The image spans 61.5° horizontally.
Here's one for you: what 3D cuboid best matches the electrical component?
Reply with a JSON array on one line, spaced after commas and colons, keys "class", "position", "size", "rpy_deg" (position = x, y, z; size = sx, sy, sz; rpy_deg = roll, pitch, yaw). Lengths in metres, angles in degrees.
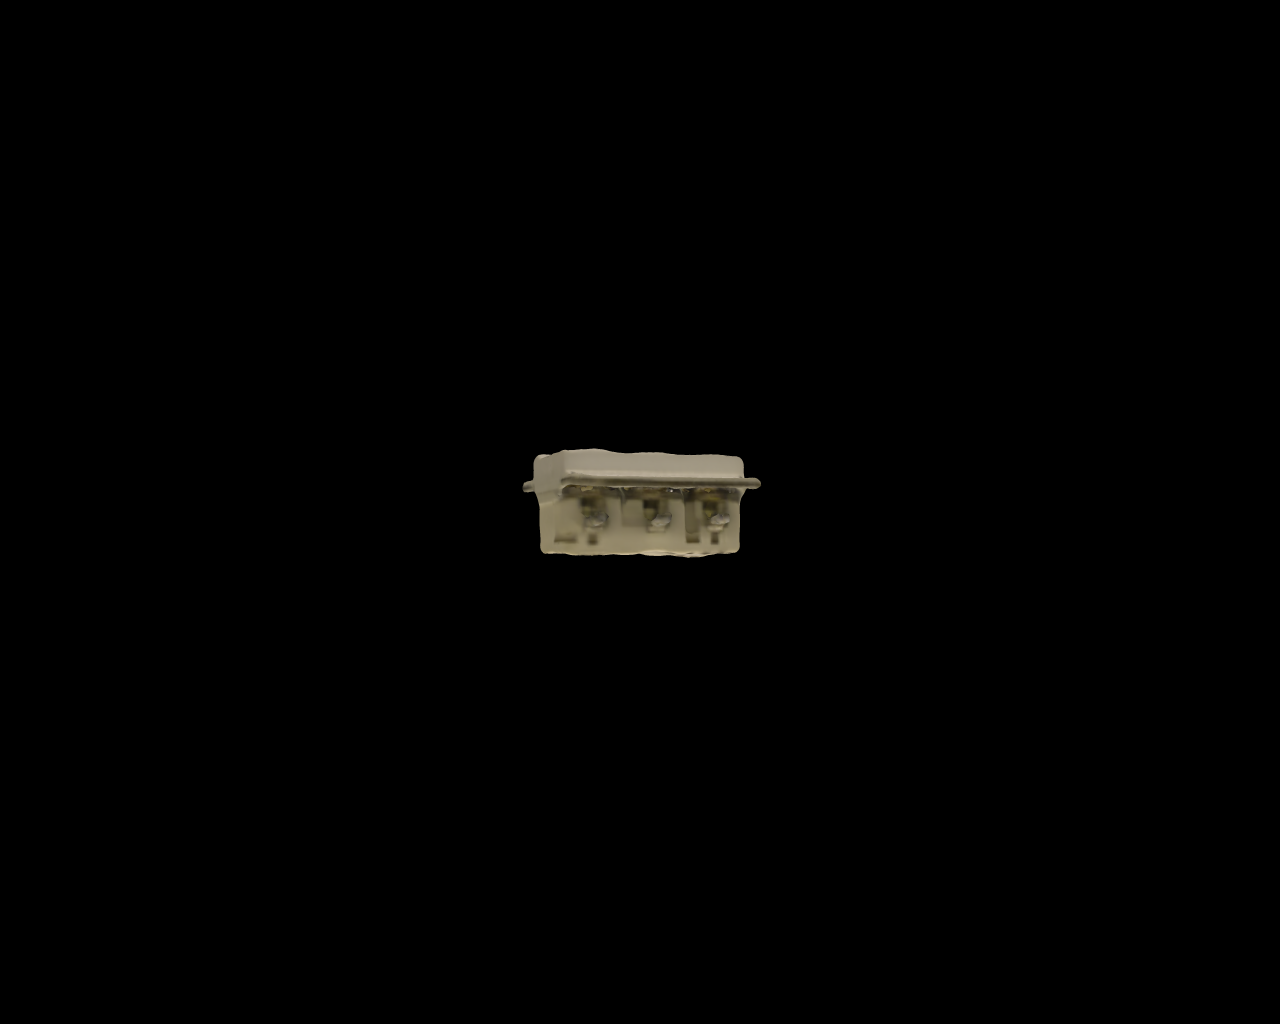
[{"class": "electrical component", "position": [0.001, -0.003, 0.650], "size": [0.121, 0.063, 0.078], "rpy_deg": [2, -3, -27]}]
